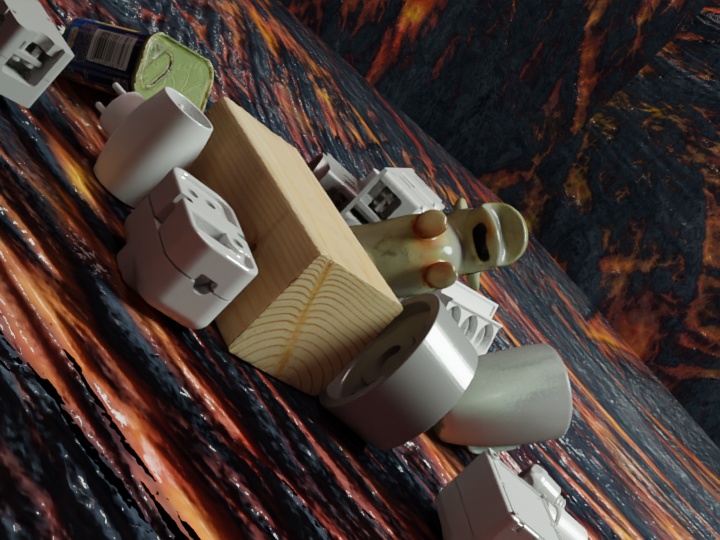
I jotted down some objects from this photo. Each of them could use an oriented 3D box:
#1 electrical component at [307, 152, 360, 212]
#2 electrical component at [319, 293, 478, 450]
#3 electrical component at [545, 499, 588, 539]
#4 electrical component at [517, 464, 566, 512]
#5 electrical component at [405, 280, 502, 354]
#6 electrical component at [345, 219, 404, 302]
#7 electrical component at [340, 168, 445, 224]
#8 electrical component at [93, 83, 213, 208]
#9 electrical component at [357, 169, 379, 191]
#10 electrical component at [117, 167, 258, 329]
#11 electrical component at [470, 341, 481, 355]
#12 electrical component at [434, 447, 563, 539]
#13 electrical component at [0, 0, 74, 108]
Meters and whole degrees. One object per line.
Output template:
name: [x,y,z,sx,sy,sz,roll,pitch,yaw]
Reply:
electrical component: [-0.039,-0.094,1.211,0.056,0.050,0.089,42,12,-16]
electrical component: [0.032,0.075,0.739,0.060,0.108,0.108,48,10,-15]
electrical component: [0.143,0.200,0.844,0.078,0.040,0.040,42,12,-13]
electrical component: [0.160,0.198,0.924,0.061,0.035,0.035,47,11,0]
electrical component: [0.086,0.050,1.090,0.063,0.078,0.121,27,0,34]
electrical component: [0.000,0.000,1.010,0.095,0.053,0.059,45,11,2]
electrical component: [0.026,-0.050,1.145,0.060,0.105,0.186,46,11,4]
electrical component: [-0.155,-0.097,0.751,0.079,0.077,0.043,48,12,16]
electrical component: [0.009,-0.087,1.280,0.043,0.081,0.043,43,12,-11]
electrical component: [-0.108,-0.011,0.658,0.054,0.059,0.095,37,14,-34]
electrical component: [0.088,0.097,0.989,0.056,0.050,0.089,31,18,-51]
electrical component: [0.089,0.170,0.709,0.062,0.061,0.096,41,12,-18]
electrical component: [-0.240,-0.155,0.712,0.089,0.055,0.050,52,14,33]
